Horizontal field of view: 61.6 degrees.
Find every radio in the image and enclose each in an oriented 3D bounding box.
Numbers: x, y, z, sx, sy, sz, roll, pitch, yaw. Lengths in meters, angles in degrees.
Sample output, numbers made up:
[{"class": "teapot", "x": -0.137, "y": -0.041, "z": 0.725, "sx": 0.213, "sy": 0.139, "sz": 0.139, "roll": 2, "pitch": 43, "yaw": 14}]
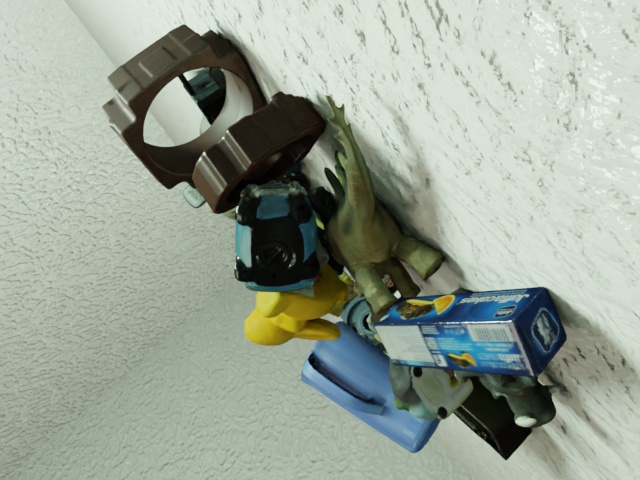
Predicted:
[{"class": "radio", "x": 0.256, "y": 0.268, "z": 0.944, "sx": 0.230, "sy": 0.073, "sz": 0.131, "roll": 40, "pitch": 167, "yaw": 46}]

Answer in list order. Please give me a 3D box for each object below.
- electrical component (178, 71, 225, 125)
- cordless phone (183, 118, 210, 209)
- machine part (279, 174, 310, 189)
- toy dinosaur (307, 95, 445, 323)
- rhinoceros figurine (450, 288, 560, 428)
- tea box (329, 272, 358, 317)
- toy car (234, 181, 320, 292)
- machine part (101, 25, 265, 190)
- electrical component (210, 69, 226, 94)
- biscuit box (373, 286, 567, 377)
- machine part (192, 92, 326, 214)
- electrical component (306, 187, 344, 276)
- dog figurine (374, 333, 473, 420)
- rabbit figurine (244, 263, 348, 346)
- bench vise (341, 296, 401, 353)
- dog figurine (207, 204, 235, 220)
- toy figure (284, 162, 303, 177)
[{"class": "electrical component", "x": -0.189, "y": -0.240, "z": 0.877, "sx": 0.075, "sy": 0.048, "sz": 0.119, "roll": 49, "pitch": 172, "yaw": 42}, {"class": "cordless phone", "x": -0.204, "y": -0.158, "z": 1.025, "sx": 0.147, "sy": 0.184, "sz": 0.088, "roll": 47, "pitch": 175, "yaw": 10}, {"class": "machine part", "x": -0.076, "y": -0.092, "z": 1.020, "sx": 0.079, "sy": 0.079, "sz": 0.243, "roll": 51, "pitch": 172, "yaw": -15}, {"class": "toy dinosaur", "x": 0.053, "y": -0.007, "z": 0.692, "sx": 0.199, "sy": 0.105, "sz": 0.471, "roll": 50, "pitch": 167, "yaw": 16}, {"class": "rhinoceros figurine", "x": 0.212, "y": 0.139, "z": 0.649, "sx": 0.190, "sy": 0.073, "sz": 0.112, "roll": 54, "pitch": 157, "yaw": -4}, {"class": "tea box", "x": 0.031, "y": 0.106, "z": 1.176, "sx": 0.068, "sy": 0.098, "sz": 0.169, "roll": 45, "pitch": 180, "yaw": 21}, {"class": "toy car", "x": -0.058, "y": -0.016, "z": 0.682, "sx": 0.103, "sy": 0.109, "sz": 0.161, "roll": -99, "pitch": 5, "yaw": -54}, {"class": "machine part", "x": -0.192, "y": -0.188, "z": 0.782, "sx": 0.087, "sy": 0.201, "sz": 0.201, "roll": 46, "pitch": 171, "yaw": 34}, {"class": "electrical component", "x": -0.164, "y": -0.261, "z": 0.917, "sx": 0.063, "sy": 0.021, "sz": 0.094, "roll": 50, "pitch": 171, "yaw": -4}, {"class": "biscuit box", "x": 0.146, "y": 0.094, "z": 0.557, "sx": 0.203, "sy": 0.063, "sz": 0.059, "roll": -15, "pitch": 106, "yaw": 56}, {"class": "machine part", "x": -0.077, "y": -0.105, "z": 0.661, "sx": 0.056, "sy": 0.179, "sz": 0.179, "roll": 51, "pitch": 171, "yaw": 3}, {"class": "electrical component", "x": -0.002, "y": -0.003, "z": 0.880, "sx": 0.058, "sy": 0.134, "sz": 0.114, "roll": -10, "pitch": 138, "yaw": 28}, {"class": "dog figurine", "x": 0.146, "y": 0.183, "z": 0.826, "sx": 0.108, "sy": 0.191, "sz": 0.219, "roll": 44, "pitch": 156, "yaw": -5}, {"class": "rabbit figurine", "x": -0.046, "y": 0.099, "z": 0.820, "sx": 0.162, "sy": 0.173, "sz": 0.122, "roll": 16, "pitch": -141, "yaw": -33}, {"class": "bench vise", "x": 0.132, "y": 0.184, "z": 1.060, "sx": 0.224, "sy": 0.129, "sz": 0.240, "roll": 43, "pitch": 174, "yaw": 18}, {"class": "dog figurine", "x": -0.133, "y": -0.054, "z": 1.187, "sx": 0.190, "sy": 0.172, "sz": 0.121, "roll": 59, "pitch": 180, "yaw": -13}, {"class": "toy figure", "x": -0.090, "y": -0.150, "z": 0.926, "sx": 0.064, "sy": 0.057, "sz": 0.155, "roll": -7, "pitch": -139, "yaw": -48}]
